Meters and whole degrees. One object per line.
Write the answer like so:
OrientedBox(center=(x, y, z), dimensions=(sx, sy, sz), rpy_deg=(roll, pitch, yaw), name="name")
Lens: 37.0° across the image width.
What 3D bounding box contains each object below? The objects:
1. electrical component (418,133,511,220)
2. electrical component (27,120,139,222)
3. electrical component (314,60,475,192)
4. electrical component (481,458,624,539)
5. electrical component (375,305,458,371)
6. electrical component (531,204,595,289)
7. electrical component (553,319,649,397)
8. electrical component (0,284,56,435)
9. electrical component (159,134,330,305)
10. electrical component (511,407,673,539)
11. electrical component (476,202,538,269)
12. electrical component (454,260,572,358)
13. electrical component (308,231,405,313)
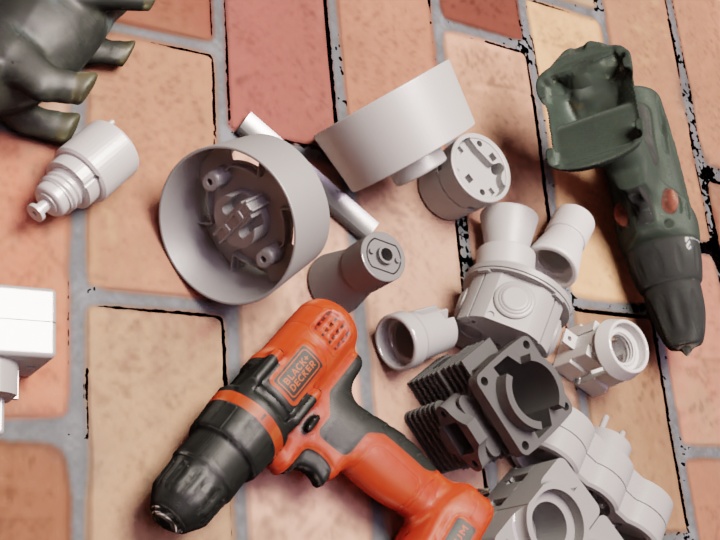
OrientedBox(center=(0.077, -0.068, 0.808), dimensions=(0.055, 0.047, 0.055), rpy_deg=(13, 65, -30), name="electrical component")
OrientedBox(center=(-0.167, -0.056, 0.643), dimensions=(0.040, 0.040, 0.078), rpy_deg=(47, 53, -10), name="electrical component")
OrientedBox(center=(0.029, -0.094, 0.751), dimensions=(0.108, 0.108, 0.060), rpy_deg=(-35, 99, -38), name="electrical component")
OrientedBox(center=(0.143, 0.215, 0.733), dimensions=(0.089, 0.062, 0.150), rpy_deg=(-40, 96, -37), name="electrical component")
OrientedBox(center=(0.040, 0.045, 0.744), dimensions=(0.046, 0.040, 0.040), rpy_deg=(-15, 80, -42), name="electrical component")
OrientedBox(center=(0.161, -0.022, 0.851), dimensions=(0.044, 0.044, 0.065), rpy_deg=(45, 49, -12), name="electrical component")
OrientedBox(center=(0.187, 0.065, 0.825), dimensions=(0.066, 0.055, 0.048), rpy_deg=(36, 56, -18), name="electrical component")
OrientedBox(center=(-0.202, 0.050, 0.574), dimensions=(0.066, 0.047, 0.076), rpy_deg=(7, 68, -32), name="electrical component")
OrientedBox(center=(-0.070, -0.033, 0.667), dimensions=(0.064, 0.099, 0.099), rpy_deg=(-32, 91, -44), name="electrical component")
OrientedBox(center=(0.176, 0.141, 0.790), dimensions=(0.138, 0.052, 0.073), rpy_deg=(43, 54, -14), name="electrical component")
OrientedBox(center=(0.111, -0.017, 0.813), dimensions=(0.045, 0.045, 0.055), rpy_deg=(22, 62, -26), name="electrical component")
OrientedBox(center=(0.107, 0.033, 0.769), dimensions=(0.080, 0.080, 0.051), rpy_deg=(35, 61, -18), name="electrical component")
OrientedBox(center=(0.000, 0.000, 0.718), dimensions=(0.044, 0.065, 0.044), rpy_deg=(13, 65, -30), name="electrical component")
